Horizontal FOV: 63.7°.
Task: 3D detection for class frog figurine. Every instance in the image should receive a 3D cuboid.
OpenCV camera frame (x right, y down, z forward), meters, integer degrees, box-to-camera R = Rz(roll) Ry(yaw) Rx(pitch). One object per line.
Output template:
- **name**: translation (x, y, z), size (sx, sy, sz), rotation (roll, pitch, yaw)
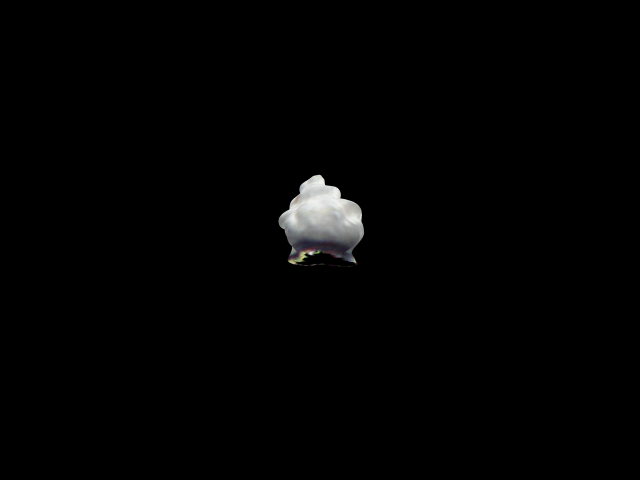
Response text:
- **frog figurine**: translation (0.003, -0.043, 0.850), size (0.137, 0.162, 0.121), rotation (-7, -20, 18)
